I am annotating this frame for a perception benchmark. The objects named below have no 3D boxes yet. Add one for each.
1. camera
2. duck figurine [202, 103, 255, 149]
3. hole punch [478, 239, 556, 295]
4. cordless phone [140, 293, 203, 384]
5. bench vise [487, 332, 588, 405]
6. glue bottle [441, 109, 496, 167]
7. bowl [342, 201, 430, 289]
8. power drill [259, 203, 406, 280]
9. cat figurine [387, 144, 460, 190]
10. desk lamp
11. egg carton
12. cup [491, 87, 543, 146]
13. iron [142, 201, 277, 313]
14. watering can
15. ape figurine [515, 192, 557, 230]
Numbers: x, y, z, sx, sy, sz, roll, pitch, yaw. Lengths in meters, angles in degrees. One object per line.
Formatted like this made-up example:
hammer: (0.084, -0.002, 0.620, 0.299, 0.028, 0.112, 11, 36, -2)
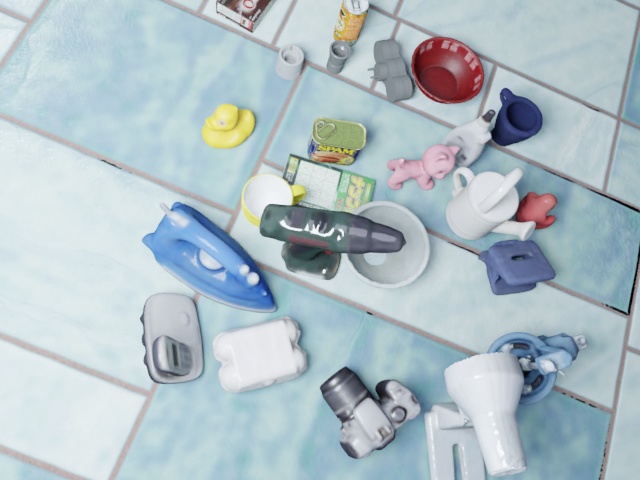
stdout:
camera: (0.076, 0.272, 0.955, 0.143, 0.100, 0.137, -35, 82, -19)
duck figurine: (-0.170, -0.224, 1.071, 0.105, 0.086, 0.077, -25, 79, -17)
hole punch: (0.375, 0.046, 1.091, 0.109, 0.091, 0.101, -8, 74, -13)
cordless phone: (-0.233, 0.146, 0.888, 0.094, 0.185, 0.147, -10, 75, -14)
bench vise: (0.374, 0.193, 0.976, 0.208, 0.219, 0.121, -36, 82, -19)
glue bottle: (0.297, -0.205, 1.112, 0.037, 0.173, 0.078, -37, 82, -19)
bowl: (0.113, 0.016, 1.057, 0.167, 0.074, 0.167, 3, 72, -10)
power drill: (0.009, 0.003, 0.969, 0.230, 0.208, 0.075, 12, 71, -7)
cat figurine: (0.203, -0.147, 1.104, 0.128, 0.117, 0.067, -3, 73, -12)
desk lamp: (0.255, 0.294, 0.924, 0.118, 0.213, 0.203, 0, 73, -11)
egg carton: (-0.100, 0.193, 0.961, 0.150, 0.069, 0.107, -13, 76, -15)
cup: (0.390, -0.246, 1.185, 0.092, 0.095, 0.117, -22, 78, -17)
iron: (-0.171, 0.030, 0.961, 0.258, 0.141, 0.119, 35, 70, 1)
watering can: (0.323, -0.072, 1.063, 0.173, 0.194, 0.101, 26, 70, -2)
ape figurine: (0.437, -0.064, 1.138, 0.076, 0.092, 0.078, -15, 76, -15)
